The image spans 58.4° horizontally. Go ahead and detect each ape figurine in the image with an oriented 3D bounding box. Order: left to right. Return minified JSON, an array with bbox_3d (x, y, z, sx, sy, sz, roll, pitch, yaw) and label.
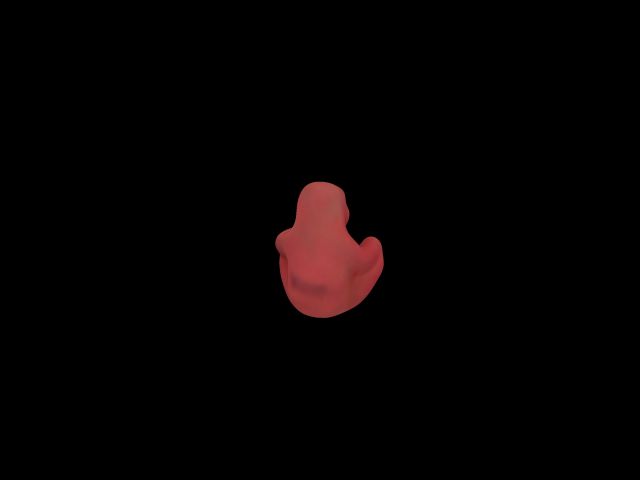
[{"bbox_3d":[0.004,0.001,0.400,0.077,0.092,0.076,16,37,23],"label":"ape figurine"}]
